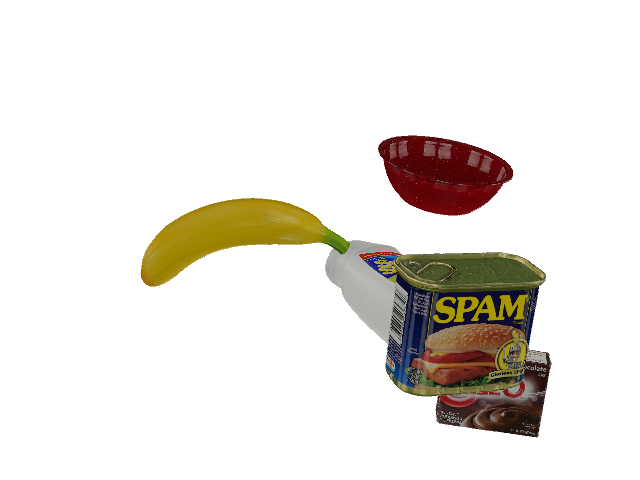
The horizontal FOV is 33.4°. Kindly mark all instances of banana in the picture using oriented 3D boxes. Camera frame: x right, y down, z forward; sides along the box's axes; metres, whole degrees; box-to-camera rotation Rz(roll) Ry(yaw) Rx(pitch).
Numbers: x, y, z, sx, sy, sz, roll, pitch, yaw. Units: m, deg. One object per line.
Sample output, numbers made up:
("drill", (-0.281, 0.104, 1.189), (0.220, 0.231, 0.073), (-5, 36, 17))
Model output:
("banana", (-0.078, 0.001, 0.851), (0.198, 0.069, 0.037), (-9, 32, 30))

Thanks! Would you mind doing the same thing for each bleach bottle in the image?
("bleach bottle", (0.063, 0.046, 1.012), (0.102, 0.068, 0.251), (-3, 15, -23))

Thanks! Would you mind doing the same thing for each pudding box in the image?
("pudding box", (0.186, 0.159, 1.156), (0.113, 0.090, 0.039), (7, 22, 4))

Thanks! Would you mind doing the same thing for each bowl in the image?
("bowl", (0.143, -0.073, 1.265), (0.162, 0.055, 0.162), (8, 24, -4))

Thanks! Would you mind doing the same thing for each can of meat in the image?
("can of meat", (0.098, 0.057, 0.738), (0.102, 0.084, 0.057), (-1, 20, -19))
